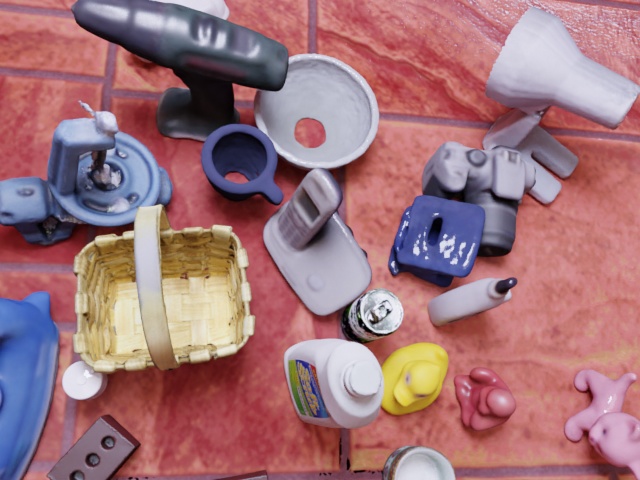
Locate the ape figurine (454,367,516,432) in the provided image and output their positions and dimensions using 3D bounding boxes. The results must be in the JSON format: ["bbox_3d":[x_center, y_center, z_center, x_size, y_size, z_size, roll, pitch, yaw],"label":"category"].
[{"bbox_3d":[0.208,0.198,0.701,0.076,0.092,0.078,32,71,0],"label":"ape figurine"}]

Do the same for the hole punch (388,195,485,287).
[{"bbox_3d":[0.151,-0.001,0.749,0.101,0.091,0.109,21,71,-4],"label":"hole punch"}]

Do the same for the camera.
[{"bbox_3d":[0.218,-0.054,0.773,0.143,0.100,0.137,10,72,-8],"label":"camera"}]

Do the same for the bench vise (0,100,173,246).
[{"bbox_3d":[-0.267,-0.057,0.617,0.208,0.219,0.121,-33,82,-18],"label":"bench vise"}]

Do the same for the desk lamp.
[{"bbox_3d":[0.303,-0.178,0.766,0.203,0.213,0.118,38,71,2],"label":"desk lamp"}]

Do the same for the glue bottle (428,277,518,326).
[{"bbox_3d":[0.194,0.069,0.693,0.078,0.173,0.037,-12,76,-14],"label":"glue bottle"}]

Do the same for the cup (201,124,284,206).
[{"bbox_3d":[-0.093,-0.078,0.723,0.118,0.095,0.092,44,71,4],"label":"cup"}]

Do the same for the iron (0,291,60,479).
[{"bbox_3d":[-0.347,0.169,0.576,0.119,0.141,0.258,2,73,-10],"label":"iron"}]

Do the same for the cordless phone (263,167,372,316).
[{"bbox_3d":[0.006,0.002,0.670,0.094,0.185,0.147,-35,82,-18],"label":"cordless phone"}]

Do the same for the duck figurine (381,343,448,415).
[{"bbox_3d":[0.121,0.166,0.696,0.105,0.086,0.077,-38,83,-18],"label":"duck figurine"}]

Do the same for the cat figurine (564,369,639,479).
[{"bbox_3d":[0.368,0.225,0.710,0.067,0.117,0.128,20,71,-4],"label":"cat figurine"}]

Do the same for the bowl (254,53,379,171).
[{"bbox_3d":[-0.009,-0.160,0.774,0.167,0.074,0.167,3,73,-10],"label":"bowl"}]

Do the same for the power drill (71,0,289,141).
[{"bbox_3d":[-0.157,-0.199,0.686,0.230,0.208,0.075,5,73,-9],"label":"power drill"}]

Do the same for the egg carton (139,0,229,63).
[{"bbox_3d":[-0.208,-0.313,0.784,0.150,0.069,0.107,-33,82,-18],"label":"egg carton"}]
